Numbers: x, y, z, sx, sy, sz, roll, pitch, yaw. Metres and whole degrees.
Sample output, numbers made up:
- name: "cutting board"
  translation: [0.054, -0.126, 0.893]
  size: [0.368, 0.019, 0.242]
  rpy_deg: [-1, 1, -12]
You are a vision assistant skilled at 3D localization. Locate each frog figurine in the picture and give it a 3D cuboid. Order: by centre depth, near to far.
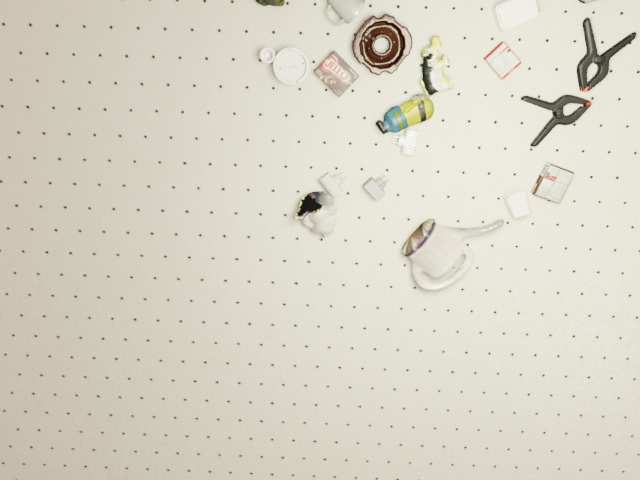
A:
- name: "frog figurine"
  translation: [0.005, -0.086, 1.699]
  size: [0.136, 0.125, 0.157]
  rpy_deg: [-38, -41, 19]

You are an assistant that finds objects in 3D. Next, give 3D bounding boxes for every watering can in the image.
- name: "watering can"
  translation: [0.420, 0.011, 1.703]
  size: [0.223, 0.344, 0.105]
  rpy_deg: [37, 15, -9]
